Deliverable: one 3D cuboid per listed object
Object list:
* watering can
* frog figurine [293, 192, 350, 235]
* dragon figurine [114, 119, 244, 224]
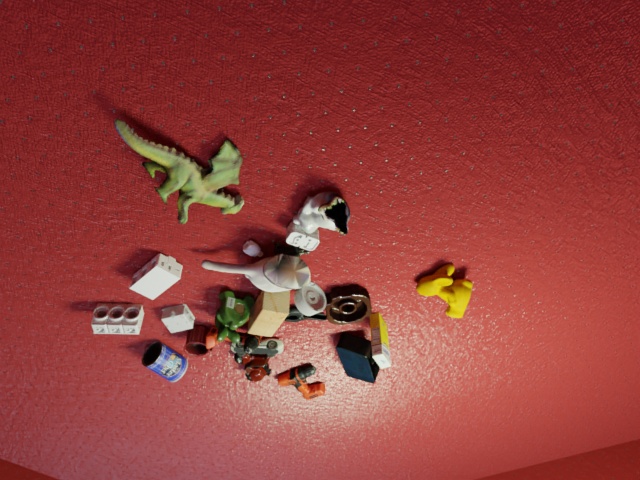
[{"bbox_3d":[-0.175,0.100,1.589,0.346,0.105,0.222,13,164,-25],"label":"watering can"},{"bbox_3d":[0.005,-0.075,1.484,0.136,0.124,0.159,23,166,-34],"label":"frog figurine"},{"bbox_3d":[-0.325,-0.191,1.351,0.243,0.125,0.401,-26,135,-2],"label":"dragon figurine"}]
